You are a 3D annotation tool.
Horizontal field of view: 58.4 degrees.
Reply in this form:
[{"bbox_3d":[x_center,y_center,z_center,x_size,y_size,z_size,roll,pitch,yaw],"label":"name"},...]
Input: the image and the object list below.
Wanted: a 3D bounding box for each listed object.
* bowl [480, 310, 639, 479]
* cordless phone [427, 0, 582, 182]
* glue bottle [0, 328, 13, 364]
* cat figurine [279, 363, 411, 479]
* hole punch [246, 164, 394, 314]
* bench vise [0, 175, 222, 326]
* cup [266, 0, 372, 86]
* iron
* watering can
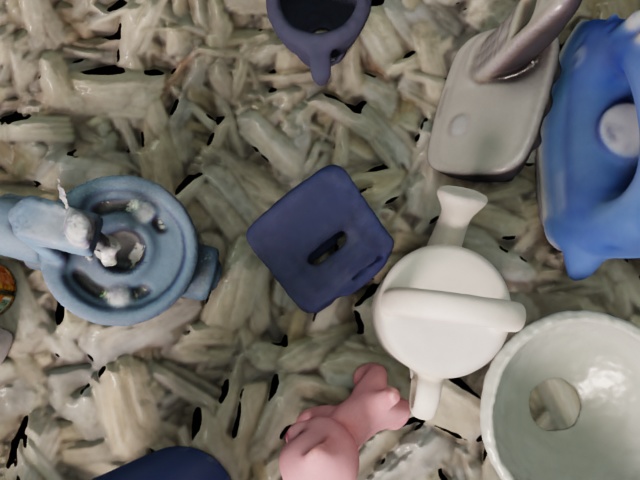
[{"bbox_3d":[0.211,0.143,0.480,0.167,0.075,0.167,0,81,2],"label":"bowl"},{"bbox_3d":[0.155,-0.131,0.471,0.094,0.185,0.148,14,82,5],"label":"cordless phone"},{"bbox_3d":[-0.330,0.080,0.460,0.078,0.173,0.037,19,82,5],"label":"glue bottle"},{"bbox_3d":[0.017,0.161,0.463,0.128,0.118,0.067,-40,81,-4],"label":"cat figurine"},{"bbox_3d":[0.005,0.002,0.503,0.109,0.091,0.101,-39,81,-4],"label":"hole punch"},{"bbox_3d":[-0.197,0.008,0.444,0.207,0.220,0.121,-5,81,2],"label":"bench vise"},{"bbox_3d":[0.001,-0.188,0.531,0.091,0.095,0.118,-3,81,2],"label":"cup"},{"bbox_3d":[0.259,-0.099,0.484,0.118,0.141,0.258,-3,81,2],"label":"iron"},{"bbox_3d":[0.092,0.046,0.440,0.101,0.194,0.173,-11,80,1],"label":"watering can"}]
